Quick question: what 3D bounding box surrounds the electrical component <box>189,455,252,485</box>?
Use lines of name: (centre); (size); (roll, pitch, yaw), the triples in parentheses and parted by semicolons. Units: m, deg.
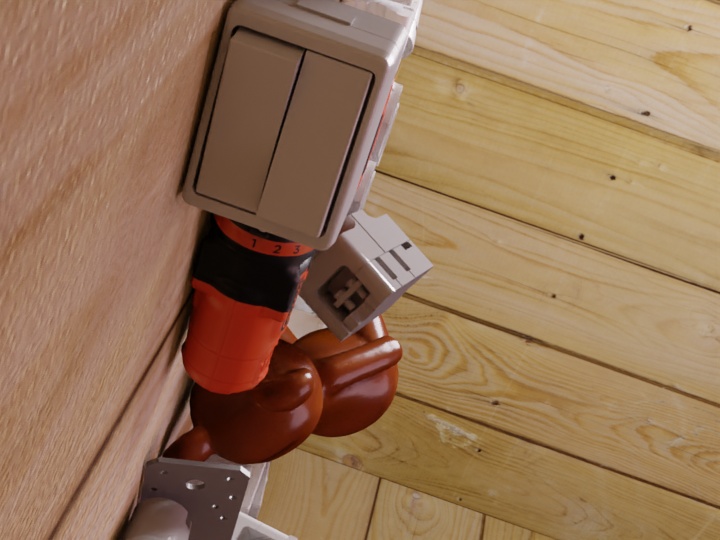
electrical component: (-0.106, 0.154, 0.696); (0.080, 0.051, 0.080); (-161, -90, -90)

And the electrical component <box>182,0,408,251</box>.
electrical component: (-0.027, -0.053, 0.411); (0.061, 0.062, 0.096); (-70, 180, -63)

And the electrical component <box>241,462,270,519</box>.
electrical component: (-0.105, 0.168, 0.938); (0.061, 0.061, 0.096); (109, 0, -61)

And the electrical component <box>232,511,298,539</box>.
electrical component: (-0.109, 0.255, 0.757); (0.150, 0.062, 0.089); (-45, 145, -42)

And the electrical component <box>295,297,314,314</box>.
electrical component: (-0.056, 0.052, 0.988); (0.096, 0.062, 0.061); (-52, -175, 15)

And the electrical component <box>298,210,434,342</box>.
electrical component: (0.000, 0.000, 0.684); (0.050, 0.055, 0.089); (-44, 174, 23)

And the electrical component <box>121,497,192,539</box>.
electrical component: (-0.111, 0.150, 0.576); (0.046, 0.040, 0.040); (-84, -168, -62)

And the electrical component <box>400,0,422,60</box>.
electrical component: (0.022, -0.205, 0.874); (0.055, 0.055, 0.047); (109, -4, -68)

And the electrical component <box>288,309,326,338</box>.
electrical component: (-0.039, 0.070, 0.921); (0.078, 0.121, 0.063); (109, -2, -77)

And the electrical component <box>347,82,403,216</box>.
electrical component: (-0.016, -0.087, 0.784); (0.186, 0.060, 0.105); (-70, 179, -88)

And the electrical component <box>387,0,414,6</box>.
electrical component: (0.021, -0.211, 0.734); (0.055, 0.047, 0.055); (-161, -90, -90)

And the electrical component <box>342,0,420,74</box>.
electrical component: (0.010, -0.177, 0.788); (0.089, 0.050, 0.055); (-71, 179, -61)
